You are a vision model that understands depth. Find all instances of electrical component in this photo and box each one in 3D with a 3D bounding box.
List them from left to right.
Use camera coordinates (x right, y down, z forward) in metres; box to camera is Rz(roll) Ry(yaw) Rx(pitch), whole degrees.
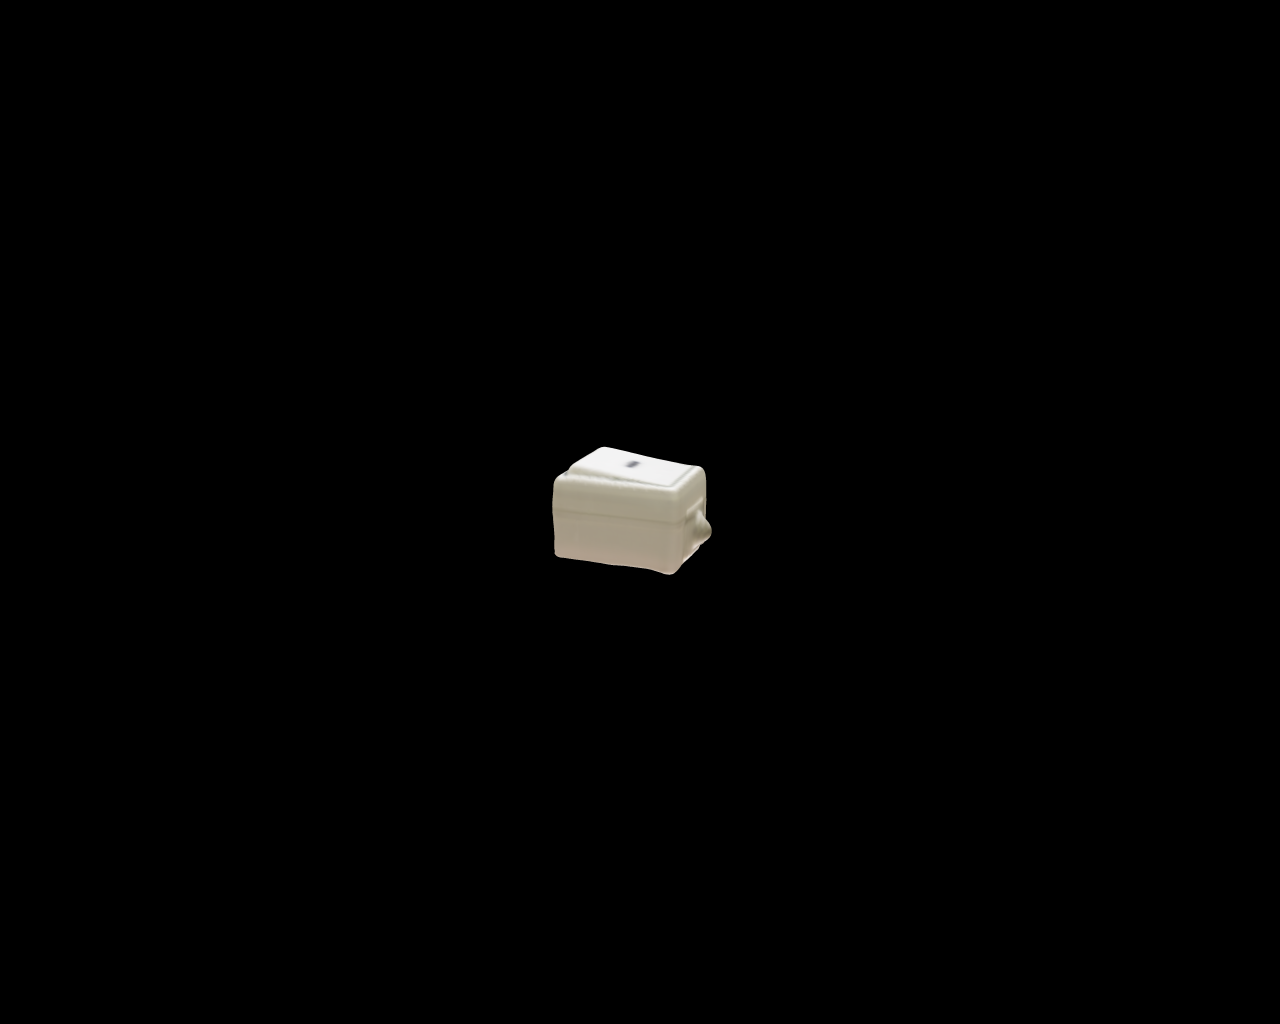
[{"bbox_3d":[0.001,-0.003,0.650,0.096,0.061,0.062,7,20,20],"label":"electrical component"}]
